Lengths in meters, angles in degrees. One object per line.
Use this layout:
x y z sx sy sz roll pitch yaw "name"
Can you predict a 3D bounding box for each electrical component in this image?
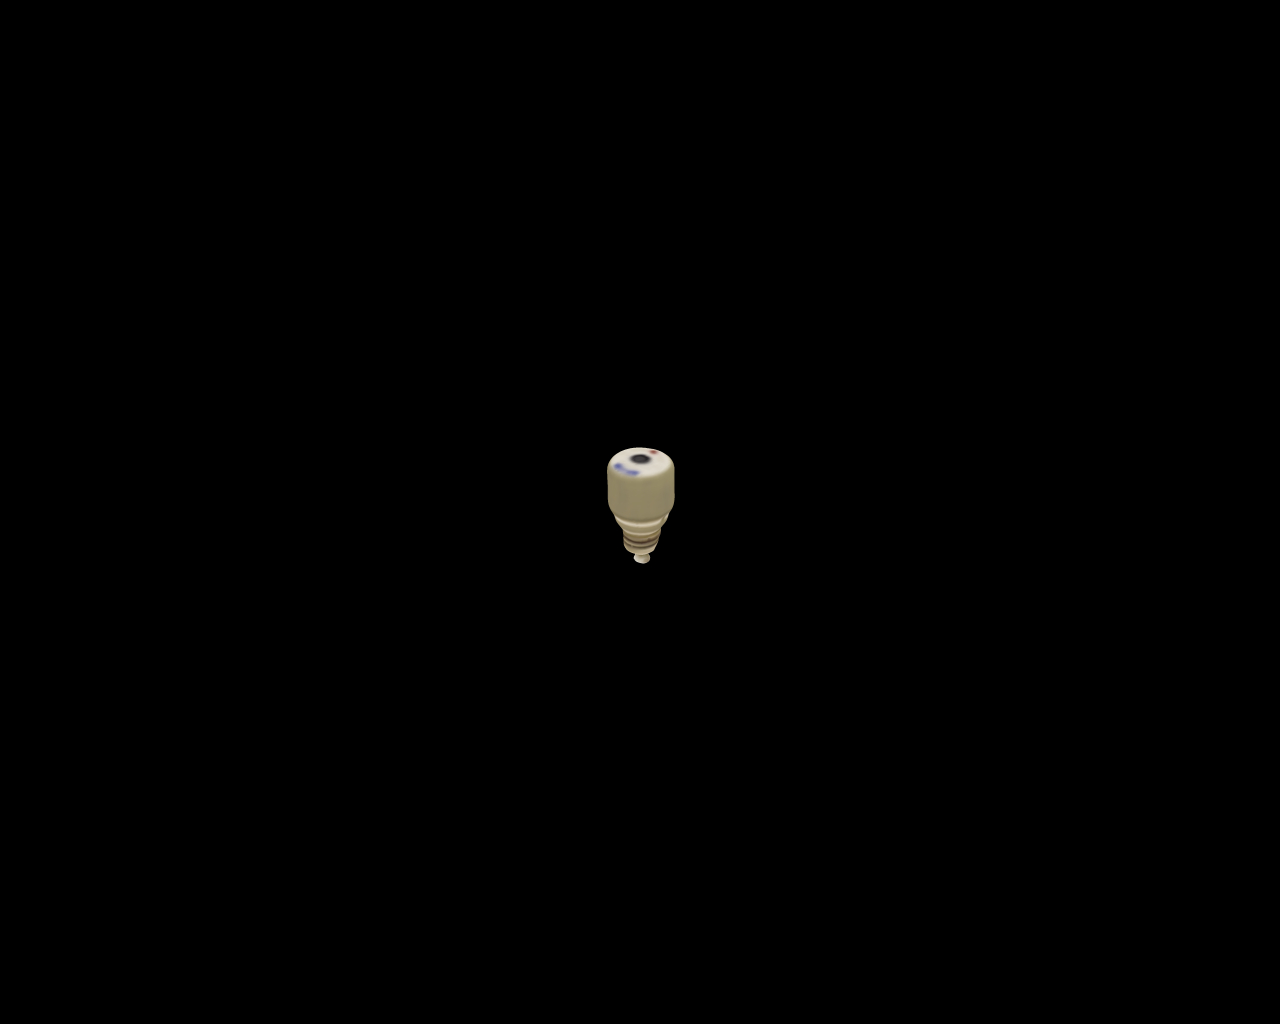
0.001 -0.003 0.650 0.040 0.078 0.040 0 31 0 "electrical component"
